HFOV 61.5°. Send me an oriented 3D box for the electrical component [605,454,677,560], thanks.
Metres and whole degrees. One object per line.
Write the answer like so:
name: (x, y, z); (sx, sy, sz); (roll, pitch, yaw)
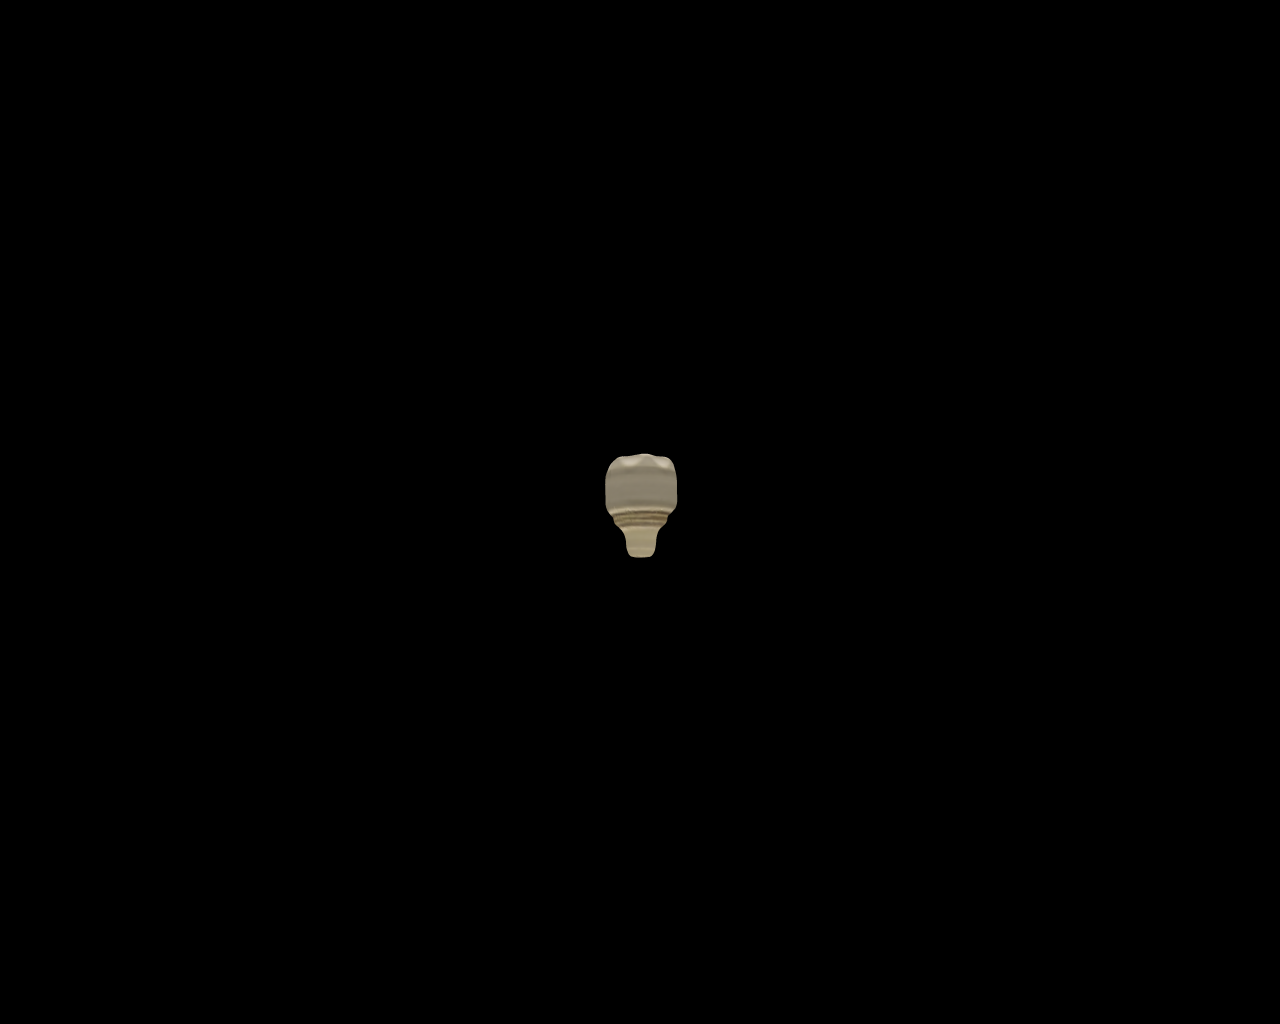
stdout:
electrical component: (0.001, -0.003, 0.650); (0.043, 0.062, 0.043); (0, -7, 0)
